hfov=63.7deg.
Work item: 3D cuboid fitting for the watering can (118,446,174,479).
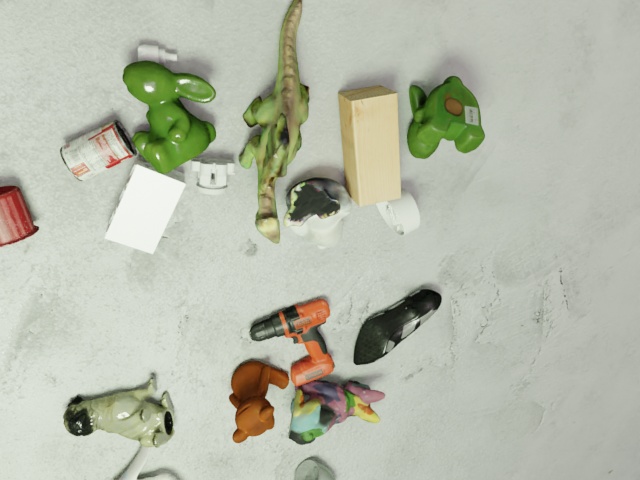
[{"bbox_3d":[-0.434,0.598,1.188,0.225,0.105,0.344,-15,104,-9],"label":"watering can"}]

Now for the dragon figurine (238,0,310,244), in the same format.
[{"bbox_3d":[-0.062,-0.188,0.856,0.122,0.247,0.403,4,115,-13],"label":"dragon figurine"}]

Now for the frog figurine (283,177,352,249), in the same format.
[{"bbox_3d":[0.003,-0.052,1.029,0.137,0.125,0.157,-32,156,7],"label":"frog figurine"}]
